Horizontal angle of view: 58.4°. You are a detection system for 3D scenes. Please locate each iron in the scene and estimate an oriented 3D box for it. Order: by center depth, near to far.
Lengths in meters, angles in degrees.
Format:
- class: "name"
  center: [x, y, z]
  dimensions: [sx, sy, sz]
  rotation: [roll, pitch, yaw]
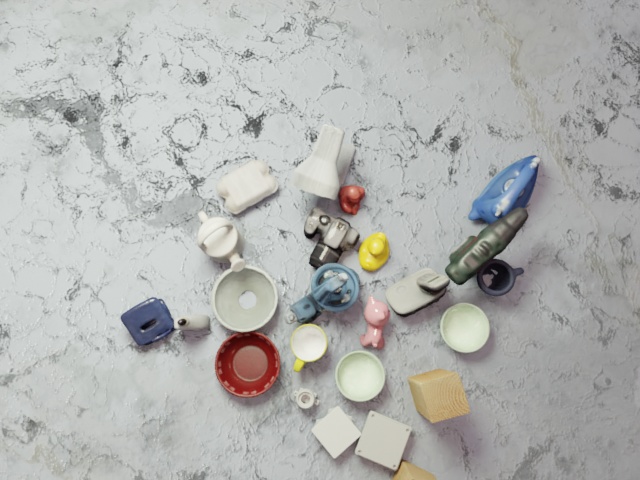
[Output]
- class: "iron"
  center: [0.493, -0.136, 1.448]
  dimensions: [0.118, 0.141, 0.258]
  rotation: [37, 83, 6]

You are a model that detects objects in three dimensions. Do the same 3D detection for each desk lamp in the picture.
- class: "desk lamp"
  center: [0.011, -0.188, 1.425]
  dimensions: [0.118, 0.213, 0.203]
  rotation: [19, 81, 4]

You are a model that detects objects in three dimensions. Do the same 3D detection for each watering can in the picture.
- class: "watering can"
  center: [-0.243, 0.000, 1.405]
  dimensions: [0.172, 0.194, 0.101]
  rotation: [31, 82, 6]

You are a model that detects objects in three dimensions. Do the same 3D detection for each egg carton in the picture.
- class: "egg carton"
  center: [-0.190, -0.140, 1.492]
  dimensions: [0.150, 0.069, 0.107]
  rotation: [-32, 81, -5]

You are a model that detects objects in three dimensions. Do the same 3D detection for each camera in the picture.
- class: "camera"
  center: [0.013, 0.005, 1.449]
  dimensions: [0.143, 0.101, 0.137]
  rotation: [28, 82, 5]

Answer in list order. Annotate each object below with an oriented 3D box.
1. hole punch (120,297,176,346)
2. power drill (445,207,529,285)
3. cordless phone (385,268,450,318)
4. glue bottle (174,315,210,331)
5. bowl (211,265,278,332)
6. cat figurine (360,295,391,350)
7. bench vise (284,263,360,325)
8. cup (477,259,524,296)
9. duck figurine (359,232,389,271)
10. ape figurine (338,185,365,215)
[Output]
- class: "hole punch"
  center: [-0.422, 0.204, 1.425]
  dimensions: [0.108, 0.091, 0.101]
  rotation: [-30, 81, -4]
- class: "power drill"
  center: [0.390, 0.020, 1.389]
  dimensions: [0.230, 0.208, 0.075]
  rotation: [-44, 82, -6]
- class: "cordless phone"
  center: [0.239, 0.123, 1.385]
  dimensions: [0.147, 0.185, 0.094]
  rotation: [-31, 81, -4]
- class: "glue bottle"
  center: [-0.318, 0.200, 1.383]
  dimensions: [0.078, 0.173, 0.037]
  rotation: [-7, 80, 0]
- class: "bowl"
  center: [-0.185, 0.149, 1.440]
  dimensions: [0.167, 0.075, 0.167]
  rotation: [0, 80, 1]
- class: "cat figurine"
  center: [0.138, 0.204, 1.406]
  dimensions: [0.067, 0.118, 0.128]
  rotation: [6, 80, 2]
- class: "bench vise"
  center: [0.014, 0.140, 1.366]
  dimensions: [0.121, 0.220, 0.207]
  rotation: [37, 83, 7]
- class: "cup"
  center: [0.442, 0.094, 1.433]
  dimensions: [0.118, 0.095, 0.091]
  rotation: [-16, 80, -2]
- class: "duck figurine"
  center: [0.139, 0.027, 1.452]
  dimensions: [0.077, 0.086, 0.105]
  rotation: [24, 82, 5]
- class: "ape figurine"
  center: [0.083, -0.112, 1.473]
  dimensions: [0.078, 0.092, 0.076]
  rotation: [-33, 81, -5]
